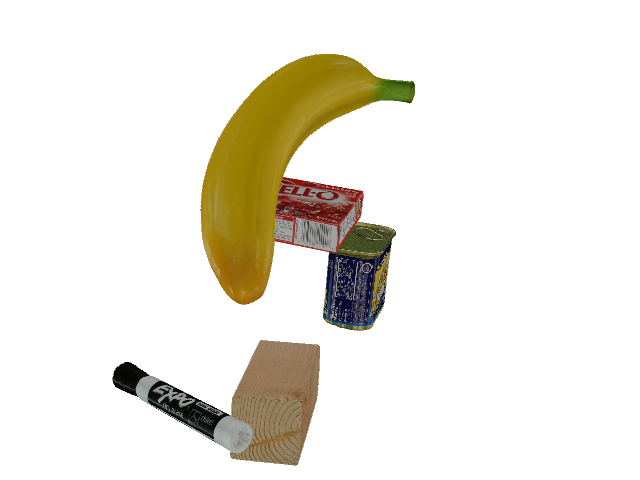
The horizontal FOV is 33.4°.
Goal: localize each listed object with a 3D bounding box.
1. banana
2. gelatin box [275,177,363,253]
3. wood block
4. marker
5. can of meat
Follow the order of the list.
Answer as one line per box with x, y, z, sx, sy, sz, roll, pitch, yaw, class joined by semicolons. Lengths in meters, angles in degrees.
-0.017;-0.046;0.539;0.070;0.037;0.197;20;46;17;banana
-0.016;-0.025;0.901;0.089;0.030;0.073;12;28;15;gelatin box
-0.057;0.213;1.438;0.091;0.090;0.206;5;15;5;wood block
-0.090;0.102;0.669;0.121;0.020;0.020;19;12;40;marker
0.038;0.035;1.087;0.057;0.084;0.102;9;18;12;can of meat
